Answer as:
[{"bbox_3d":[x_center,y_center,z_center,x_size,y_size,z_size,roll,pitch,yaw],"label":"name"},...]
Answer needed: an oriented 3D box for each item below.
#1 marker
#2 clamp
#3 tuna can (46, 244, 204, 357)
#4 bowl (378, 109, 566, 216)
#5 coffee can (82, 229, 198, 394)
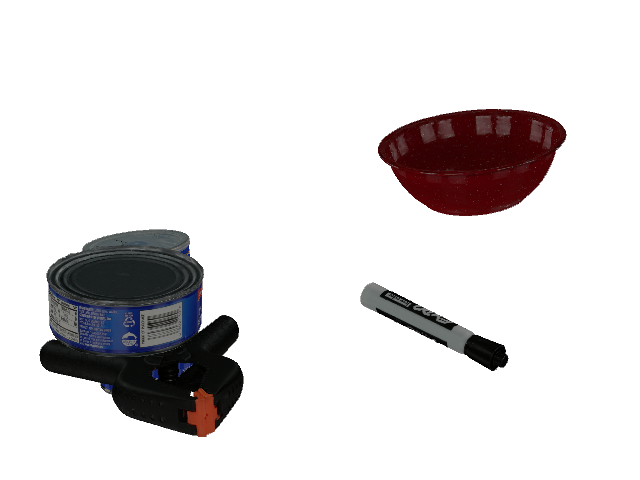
[{"bbox_3d":[0.078,0.060,0.744,0.121,0.020,0.020,26,16,37],"label":"marker"},{"bbox_3d":[-0.107,0.097,0.807,0.164,0.036,0.210,-10,14,-27],"label":"clamp"},{"bbox_3d":[-0.108,0.033,0.594,0.086,0.034,0.086,3,20,-1],"label":"tuna can"},{"bbox_3d":[0.133,-0.064,0.930,0.162,0.055,0.162,-8,24,3],"label":"bowl"},{"bbox_3d":[-0.172,0.069,1.042,0.103,0.140,0.103,-4,14,1],"label":"coffee can"}]
